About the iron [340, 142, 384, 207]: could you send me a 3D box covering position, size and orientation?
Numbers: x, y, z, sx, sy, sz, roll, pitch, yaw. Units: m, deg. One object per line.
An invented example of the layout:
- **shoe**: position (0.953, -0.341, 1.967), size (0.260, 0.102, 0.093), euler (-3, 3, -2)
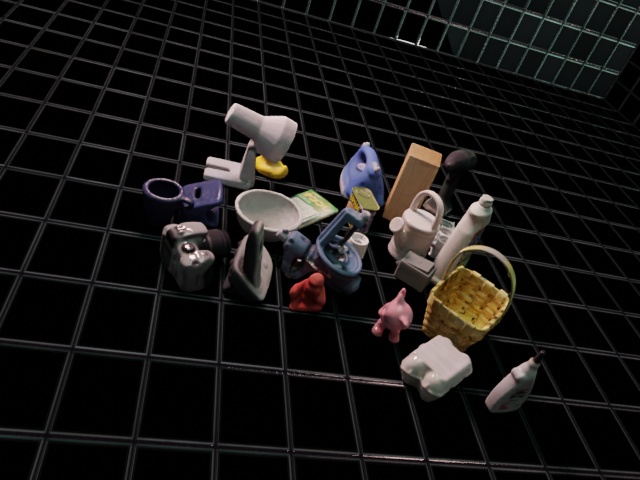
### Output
- **iron**: position (0.129, -0.209, 1.664), size (0.119, 0.141, 0.258), euler (10, 36, -15)

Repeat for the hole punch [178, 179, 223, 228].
- **hole punch**: position (-0.280, -0.092, 1.341), size (0.101, 0.091, 0.108), euler (8, 37, -17)

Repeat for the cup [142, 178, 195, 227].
- **cup**: position (-0.341, -0.073, 1.281), size (0.118, 0.095, 0.092), euler (20, 35, -2)

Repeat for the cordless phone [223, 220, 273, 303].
- **cordless phone**: position (-0.131, 0.022, 1.183), size (0.094, 0.185, 0.147), euler (16, 35, -7)

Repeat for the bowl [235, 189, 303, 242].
- **bowl**: position (-0.128, -0.046, 1.372), size (0.167, 0.075, 0.167), euler (14, 36, -10)

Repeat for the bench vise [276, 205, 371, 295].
- **bench vise**: position (0.012, 0.012, 1.240), size (0.208, 0.220, 0.121), euler (11, 36, -13)

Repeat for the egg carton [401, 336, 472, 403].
- **egg carton**: position (0.236, 0.258, 1.158), size (0.151, 0.069, 0.107), euler (-21, 52, -44)

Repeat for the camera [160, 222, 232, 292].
- **camera**: position (-0.249, 0.019, 1.200), size (0.137, 0.101, 0.142), euler (-9, 45, -36)

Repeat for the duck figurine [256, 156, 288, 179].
- **duck figurine**: position (-0.130, -0.227, 1.602), size (0.104, 0.086, 0.078), euler (33, 37, 17)

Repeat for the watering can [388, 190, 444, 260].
- **watering can**: position (0.248, -0.035, 1.446), size (0.100, 0.194, 0.173), euler (34, 37, 18)

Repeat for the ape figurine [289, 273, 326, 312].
- **ape figurine**: position (-0.018, 0.107, 1.209), size (0.077, 0.092, 0.076), euler (35, 37, 19)

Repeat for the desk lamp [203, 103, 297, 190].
- **desk lamp**: position (-0.180, -0.240, 1.483), size (0.203, 0.213, 0.118), euler (12, 36, -13)

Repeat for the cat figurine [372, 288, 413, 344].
- **cat figurine**: position (0.163, 0.154, 1.217), size (0.067, 0.118, 0.128), euler (23, 35, 3)

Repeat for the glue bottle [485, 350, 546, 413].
- **glue bottle**: position (0.394, 0.276, 1.126), size (0.078, 0.173, 0.037), euler (0, 40, -27)

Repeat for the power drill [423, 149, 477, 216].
- **power drill**: position (0.386, -0.176, 1.693), size (0.075, 0.208, 0.230), euler (33, 37, 17)
